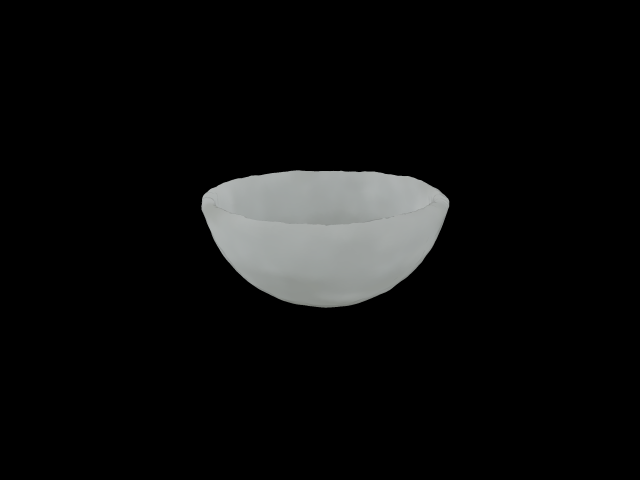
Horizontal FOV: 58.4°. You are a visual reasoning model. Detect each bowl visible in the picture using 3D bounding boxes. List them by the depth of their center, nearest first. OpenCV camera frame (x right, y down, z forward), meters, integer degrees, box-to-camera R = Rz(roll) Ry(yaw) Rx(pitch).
[{"bbox_3d":[0.004,0.001,0.400,0.167,0.075,0.167,0,18,0],"label":"bowl"}]
